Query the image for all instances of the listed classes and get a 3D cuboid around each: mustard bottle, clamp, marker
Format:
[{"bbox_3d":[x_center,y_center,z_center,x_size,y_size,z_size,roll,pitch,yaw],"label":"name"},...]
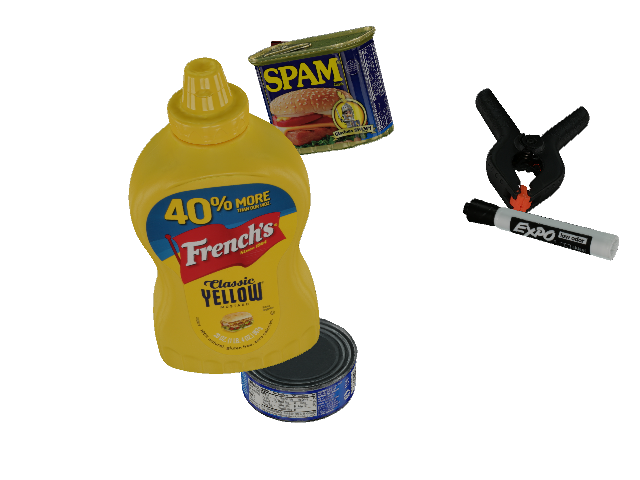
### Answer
[{"bbox_3d":[-0.052,-0.012,0.578,0.096,0.192,0.058,-6,40,-3],"label":"mustard bottle"},{"bbox_3d":[0.203,-0.096,1.098,0.120,0.039,0.171,14,45,16],"label":"clamp"},{"bbox_3d":[0.163,-0.010,0.803,0.121,0.020,0.020,17,9,30],"label":"marker"}]

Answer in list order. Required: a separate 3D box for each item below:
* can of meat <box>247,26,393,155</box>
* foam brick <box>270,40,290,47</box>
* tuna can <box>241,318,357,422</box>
[{"bbox_3d":[0.002,-0.117,0.851,0.102,0.084,0.057,-4,21,29],"label":"can of meat"},{"bbox_3d":[-0.012,-0.190,1.166,0.078,0.051,0.053,-1,12,-16],"label":"foam brick"},{"bbox_3d":[-0.016,0.093,0.779,0.086,0.034,0.086,-1,32,0],"label":"tuna can"}]
